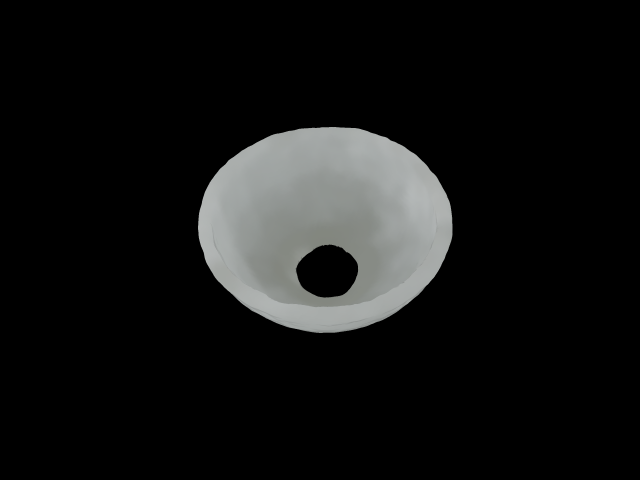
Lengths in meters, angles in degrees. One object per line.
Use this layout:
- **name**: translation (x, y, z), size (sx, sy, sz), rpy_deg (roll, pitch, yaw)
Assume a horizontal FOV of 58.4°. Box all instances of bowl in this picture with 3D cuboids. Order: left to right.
- **bowl**: translation (0.004, 0.001, 0.400), size (0.167, 0.075, 0.167), rpy_deg (0, 52, 0)
